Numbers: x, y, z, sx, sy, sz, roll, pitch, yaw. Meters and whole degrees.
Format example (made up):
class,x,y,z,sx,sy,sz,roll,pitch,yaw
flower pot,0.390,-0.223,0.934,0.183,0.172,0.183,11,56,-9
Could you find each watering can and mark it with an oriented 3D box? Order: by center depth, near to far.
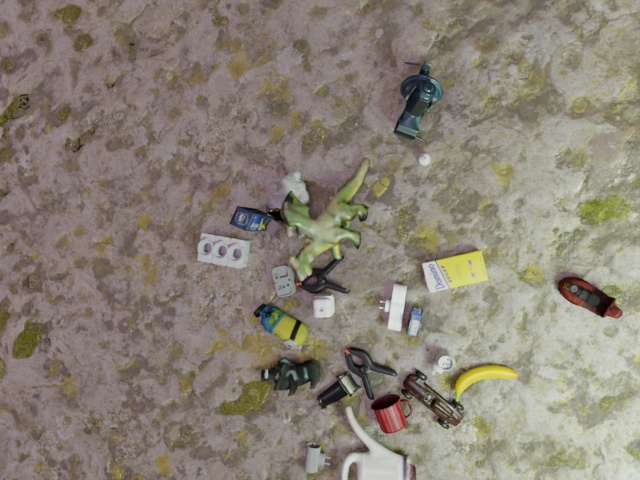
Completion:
class,x,y,z,sx,sy,sz,roll,pitch,yaw
watering can,0.173,0.673,1.536,0.224,0.104,0.348,-2,90,9

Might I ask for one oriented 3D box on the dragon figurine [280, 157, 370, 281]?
class,x,y,z,sx,sy,sz,roll,pitch,yaw
dragon figurine,0.005,-0.076,1.518,0.242,0.122,0.413,15,80,-23

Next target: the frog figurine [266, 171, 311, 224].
class,x,y,z,sx,sy,sz,roll,pitch,yaw
frog figurine,-0.099,-0.132,1.609,0.137,0.120,0.163,-11,53,18
